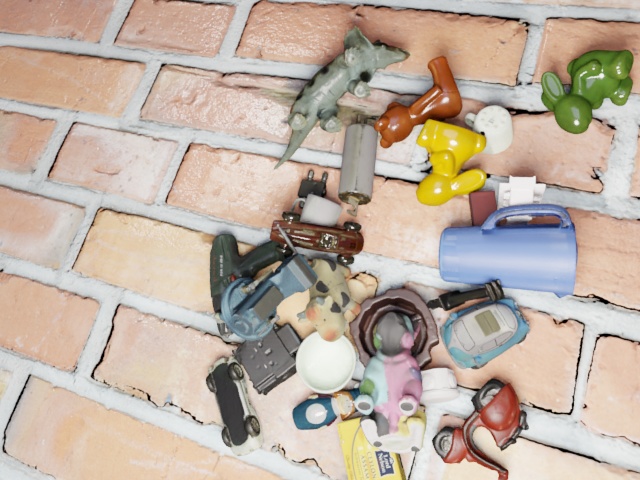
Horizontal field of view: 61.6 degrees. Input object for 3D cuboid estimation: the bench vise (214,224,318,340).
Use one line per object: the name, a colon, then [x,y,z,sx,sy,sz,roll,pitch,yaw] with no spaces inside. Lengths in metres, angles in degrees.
bench vise: [-0.123,0.109,1.044,0.241,0.128,0.224,-28,26,44]

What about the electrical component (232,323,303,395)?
electrical component: [-0.099,0.237,1.114,0.134,0.058,0.115,-39,67,1]

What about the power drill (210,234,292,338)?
power drill: [-0.146,0.079,1.180,0.207,0.086,0.232,-23,64,16]

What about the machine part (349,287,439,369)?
machine part: [0.147,0.184,1.060,0.179,0.056,0.179,-6,68,14]

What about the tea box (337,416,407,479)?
tea box: [0.100,0.411,0.985,0.098,0.068,0.169,-19,66,10]

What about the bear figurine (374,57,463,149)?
bear figurine: [0.207,-0.292,1.183,0.196,0.120,0.132,-20,63,15]

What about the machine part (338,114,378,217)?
machine part: [0.086,-0.167,1.193,0.079,0.079,0.243,0,71,17]

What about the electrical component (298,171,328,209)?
electrical component: [-0.016,-0.113,1.234,0.063,0.021,0.094,11,74,19]

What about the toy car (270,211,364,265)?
toy car: [-0.002,-0.003,1.117,0.202,0.053,0.089,10,104,-18]

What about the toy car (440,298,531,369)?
toy car: [0.306,0.167,0.993,0.162,0.102,0.109,-26,67,8]

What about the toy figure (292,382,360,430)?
toy figure: [0.024,0.327,1.046,0.154,0.058,0.064,-20,106,7]

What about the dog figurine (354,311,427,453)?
dog figurine: [0.135,0.238,0.961,0.109,0.191,0.219,-5,34,17]

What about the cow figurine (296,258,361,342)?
cow figurine: [0.013,0.113,1.049,0.085,0.127,0.195,-41,36,25]

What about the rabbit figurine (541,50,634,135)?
rabbit figurine: [0.525,-0.297,1.084,0.159,0.121,0.170,29,78,30]

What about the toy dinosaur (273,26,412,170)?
toy dinosaur: [0.018,-0.343,1.255,0.405,0.131,0.192,-39,23,13]

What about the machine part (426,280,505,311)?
machine part: [0.273,0.108,1.008,0.139,0.084,0.039,-20,75,40]

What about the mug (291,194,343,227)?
mug: [-0.018,-0.042,1.176,0.110,0.080,0.107,20,87,10]

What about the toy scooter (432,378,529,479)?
toy scooter: [0.301,0.345,0.946,0.184,0.075,0.135,-47,65,0]

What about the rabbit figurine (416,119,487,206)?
rabbit figurine: [0.269,-0.148,1.129,0.162,0.122,0.173,23,93,13]

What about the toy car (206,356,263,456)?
toy car: [-0.176,0.337,1.102,0.073,0.056,0.202,-29,64,11]
